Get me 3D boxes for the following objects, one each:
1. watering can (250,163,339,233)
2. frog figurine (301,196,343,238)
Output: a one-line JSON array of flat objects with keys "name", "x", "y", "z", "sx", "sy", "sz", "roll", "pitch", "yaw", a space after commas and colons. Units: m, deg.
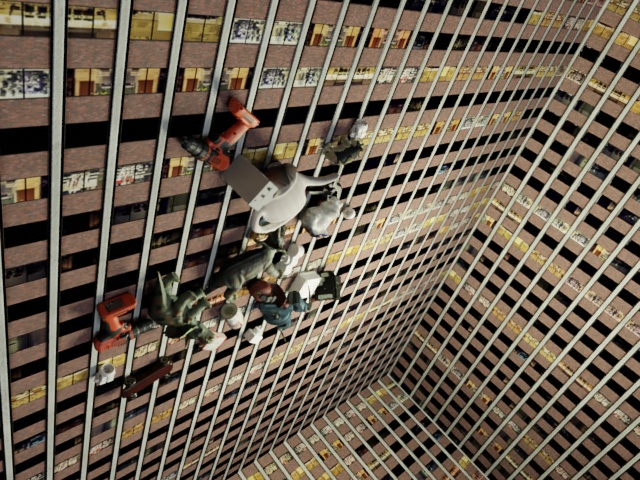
[{"name": "watering can", "x": -0.089, "y": -0.160, "z": 1.623, "sx": 0.105, "sy": 0.351, "sz": 0.219, "roll": 42, "pitch": -17, "yaw": 29}, {"name": "frog figurine", "x": 0.006, "y": -0.096, "z": 1.909, "sx": 0.137, "sy": 0.158, "sz": 0.124, "roll": 11, "pitch": 15, "yaw": -41}]
